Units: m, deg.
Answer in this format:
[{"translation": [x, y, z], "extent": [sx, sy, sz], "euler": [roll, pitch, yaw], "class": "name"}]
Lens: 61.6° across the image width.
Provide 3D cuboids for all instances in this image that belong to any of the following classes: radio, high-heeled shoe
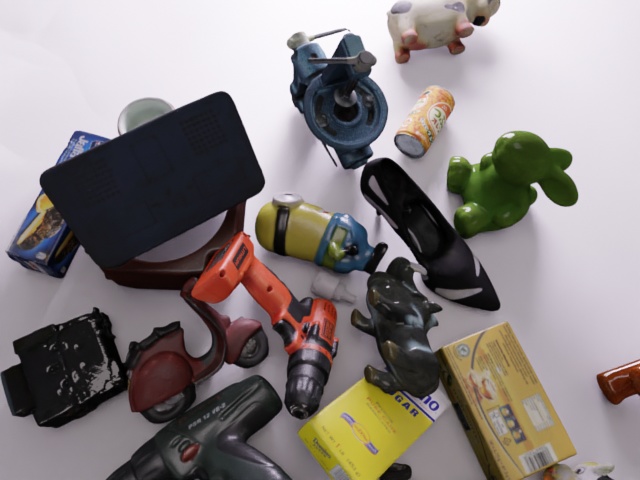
[{"translation": [-0.188, -0.071, 0.635], "extent": [0.230, 0.073, 0.131], "euler": [-29, 106, -12], "class": "radio"}, {"translation": [0.152, -0.010, 0.702], "extent": [0.249, 0.145, 0.086], "euler": [39, 72, 15], "class": "high-heeled shoe"}]

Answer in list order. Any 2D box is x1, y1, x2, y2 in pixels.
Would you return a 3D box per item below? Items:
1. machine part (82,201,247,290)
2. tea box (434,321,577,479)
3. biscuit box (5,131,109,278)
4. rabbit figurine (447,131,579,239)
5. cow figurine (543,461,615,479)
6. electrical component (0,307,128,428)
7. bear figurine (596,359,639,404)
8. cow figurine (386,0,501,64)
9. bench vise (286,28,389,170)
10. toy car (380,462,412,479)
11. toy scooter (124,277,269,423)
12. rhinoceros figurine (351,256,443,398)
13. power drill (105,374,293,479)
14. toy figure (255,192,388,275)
[{"translation": [-0.204, -0.036, 0.732], "extent": [0.202, 0.087, 0.201], "euler": [2, 67, 0], "class": "machine part"}, {"translation": [0.220, 0.198, 0.661], "extent": [0.098, 0.068, 0.170], "euler": [-18, 69, -9], "class": "tea box"}, {"translation": [-0.348, -0.053, 0.745], "extent": [0.059, 0.062, 0.202], "euler": [16, 68, 3], "class": "biscuit box"}, {"translation": [0.262, -0.078, 0.720], "extent": [0.159, 0.170, 0.121], "euler": [4, 68, 0], "class": "rabbit figurine"}, {"translation": [0.344, 0.312, 0.620], "extent": [0.098, 0.068, 0.167], "euler": [-36, 77, -21], "class": "cow figurine"}, {"translation": [-0.314, 0.162, 0.663], "extent": [0.134, 0.058, 0.115], "euler": [-26, 69, -13], "class": "electrical component"}, {"translation": [0.448, 0.228, 0.635], "extent": [0.132, 0.120, 0.196], "euler": [-17, 75, -5], "class": "bear figurine"}, {"translation": [0.204, -0.375, 0.889], "extent": [0.195, 0.085, 0.127], "euler": [-14, 75, -7], "class": "cow figurine"}, {"translation": [0.025, -0.217, 0.742], "extent": [0.129, 0.240, 0.223], "euler": [-13, 85, -11], "class": "bench vise"}, {"translation": [0.026, 0.312, 0.616], "extent": [0.202, 0.053, 0.089], "euler": [-9, 84, -7], "class": "toy car"}, {"translation": [-0.164, 0.126, 0.657], "extent": [0.184, 0.075, 0.135], "euler": [-30, 101, -17], "class": "toy scooter"}, {"translation": [0.102, 0.098, 0.662], "extent": [0.112, 0.073, 0.190], "euler": [11, 43, -14], "class": "rhinoceros figurine"}, {"translation": [-0.113, 0.264, 0.582], "extent": [0.232, 0.085, 0.208], "euler": [-37, 32, -22], "class": "power drill"}, {"translation": [-0.002, -0.003, 0.729], "extent": [0.180, 0.082, 0.089], "euler": [26, 67, 6], "class": "toy figure"}]
